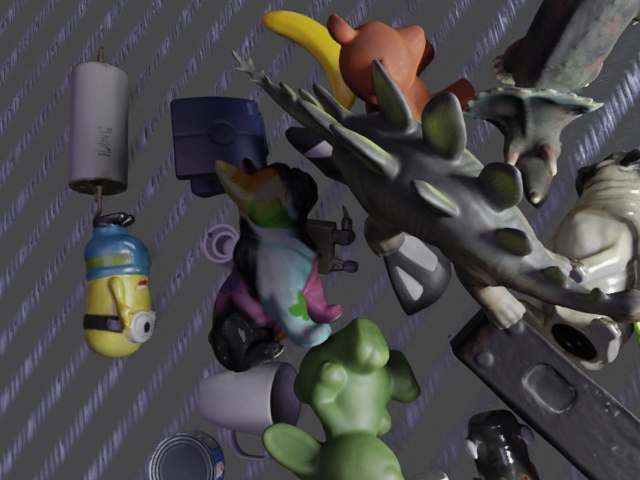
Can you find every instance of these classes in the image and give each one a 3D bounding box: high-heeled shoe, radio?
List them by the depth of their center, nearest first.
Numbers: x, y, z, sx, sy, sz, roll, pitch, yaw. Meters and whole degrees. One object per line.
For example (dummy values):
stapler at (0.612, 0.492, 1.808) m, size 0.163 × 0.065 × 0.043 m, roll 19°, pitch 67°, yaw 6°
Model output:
radio at (0.234, 0.157, 0.520) m, size 0.230 × 0.131 × 0.073 m, roll 42°, pitch 93°, yaw 17°
high-heeled shoe at (0.044, -0.025, 0.622) m, size 0.249 × 0.086 × 0.145 m, roll 27°, pitch 83°, yaw 10°

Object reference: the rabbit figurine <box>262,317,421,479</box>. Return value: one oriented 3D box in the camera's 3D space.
rabbit figurine at (0.023, 0.186, 0.541) m, size 0.159 × 0.121 × 0.170 m, roll -22°, pitch 41°, yaw 12°

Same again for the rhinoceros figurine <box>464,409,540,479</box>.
rhinoceros figurine at (0.188, 0.261, 0.524) m, size 0.073 × 0.112 × 0.190 m, roll -15°, pitch 85°, yaw 12°

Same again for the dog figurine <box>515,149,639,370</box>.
dog figurine at (0.301, 0.018, 0.560) m, size 0.190 × 0.172 × 0.121 m, roll -37°, pitch 32°, yaw -20°

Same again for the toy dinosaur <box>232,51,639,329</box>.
toy dinosaur at (0.073, -0.062, 0.488) m, size 0.105 × 0.198 × 0.472 m, roll -47°, pitch 50°, yaw -11°

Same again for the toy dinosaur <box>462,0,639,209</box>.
toy dinosaur at (0.273, -0.229, 0.524) m, size 0.131 × 0.192 × 0.404 m, roll 29°, pitch 118°, yaw 5°

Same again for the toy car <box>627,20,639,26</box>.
toy car at (0.326, -0.338, 0.630) m, size 0.073 × 0.056 × 0.202 m, roll -27°, pitch 74°, yaw 8°

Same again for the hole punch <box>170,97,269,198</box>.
hole punch at (-0.128, -0.123, 0.686) m, size 0.116 × 0.092 × 0.142 m, roll -11°, pitch 74°, yaw 8°

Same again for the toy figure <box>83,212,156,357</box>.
toy figure at (-0.260, 0.058, 0.687) m, size 0.089 × 0.082 × 0.180 m, roll -16°, pitch 81°, yaw 22°

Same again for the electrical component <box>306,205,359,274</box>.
electrical component at (-0.003, -0.001, 0.656) m, size 0.102 × 0.045 × 0.078 m, roll 1°, pitch 108°, yaw 16°

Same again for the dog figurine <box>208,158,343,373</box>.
dog figurine at (-0.072, 0.018, 0.603) m, size 0.192 × 0.108 × 0.219 m, roll -24°, pitch 91°, yaw 21°

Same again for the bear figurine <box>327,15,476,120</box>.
bear figurine at (0.090, -0.187, 0.587) m, size 0.132 × 0.195 × 0.120 m, roll -39°, pitch 70°, yaw 3°

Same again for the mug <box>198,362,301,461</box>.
mug at (-0.085, 0.195, 0.624) m, size 0.107 × 0.080 × 0.109 m, roll -3°, pitch 85°, yaw 24°

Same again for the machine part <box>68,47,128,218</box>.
machine part at (-0.303, -0.151, 0.736) m, size 0.079 × 0.079 × 0.243 m, roll -6°, pitch 77°, yaw 12°
